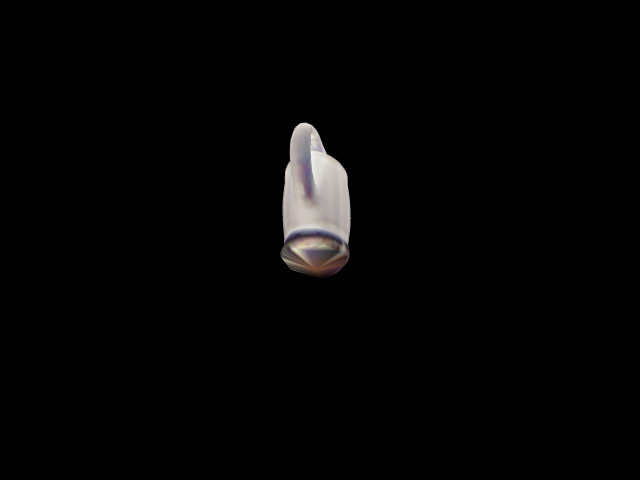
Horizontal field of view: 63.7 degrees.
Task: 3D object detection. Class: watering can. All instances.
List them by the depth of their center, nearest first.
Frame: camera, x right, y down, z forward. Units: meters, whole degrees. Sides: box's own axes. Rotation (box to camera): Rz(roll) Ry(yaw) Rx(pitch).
[{"bbox_3d":[0.003,-0.043,0.850,0.104,0.228,0.342,-4,-22,10],"label":"watering can"}]
